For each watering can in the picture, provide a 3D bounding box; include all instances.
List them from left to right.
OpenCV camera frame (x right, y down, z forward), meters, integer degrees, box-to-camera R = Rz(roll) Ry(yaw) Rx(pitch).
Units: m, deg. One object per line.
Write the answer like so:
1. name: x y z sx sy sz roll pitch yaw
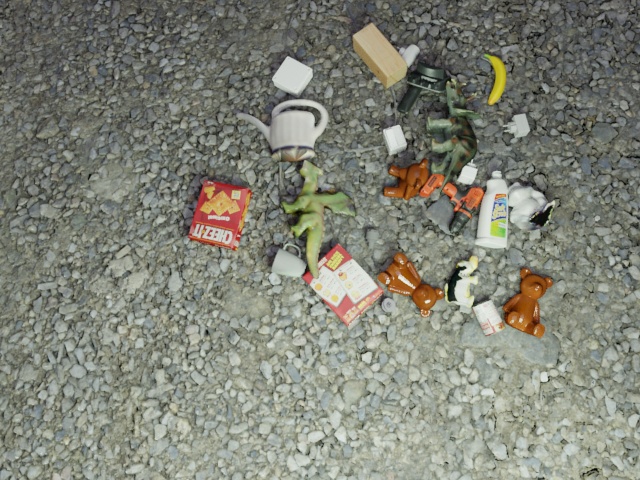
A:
1. watering can: -0.136 -0.378 1.805 0.347 0.103 0.227 -4 76 17

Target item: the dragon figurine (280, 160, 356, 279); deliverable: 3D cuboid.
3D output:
1. dragon figurine: 0.005 -0.086 1.708 0.243 0.120 0.416 -21 68 -9

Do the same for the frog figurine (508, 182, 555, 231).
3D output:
1. frog figurine: 0.673 -0.109 1.692 0.137 0.121 0.162 -46 42 2
